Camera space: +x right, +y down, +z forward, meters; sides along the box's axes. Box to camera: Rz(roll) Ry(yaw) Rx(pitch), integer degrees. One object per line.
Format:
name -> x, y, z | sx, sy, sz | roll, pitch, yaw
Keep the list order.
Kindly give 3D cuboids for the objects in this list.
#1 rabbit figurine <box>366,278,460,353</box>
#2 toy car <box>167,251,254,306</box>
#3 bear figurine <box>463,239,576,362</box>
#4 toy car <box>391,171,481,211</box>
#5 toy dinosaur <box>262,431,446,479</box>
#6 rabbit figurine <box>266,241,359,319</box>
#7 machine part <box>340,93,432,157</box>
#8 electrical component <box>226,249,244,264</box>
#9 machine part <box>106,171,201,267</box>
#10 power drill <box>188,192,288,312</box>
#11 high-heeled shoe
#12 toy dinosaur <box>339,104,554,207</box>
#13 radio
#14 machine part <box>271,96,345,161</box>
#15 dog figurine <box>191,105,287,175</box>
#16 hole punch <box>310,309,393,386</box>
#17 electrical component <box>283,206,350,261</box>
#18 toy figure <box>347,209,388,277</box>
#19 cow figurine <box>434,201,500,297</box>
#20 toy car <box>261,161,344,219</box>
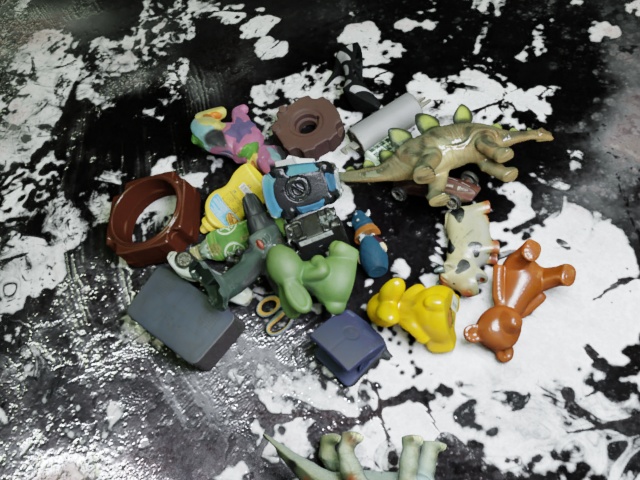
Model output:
rabbit figurine -> 0.161, 0.138, 1.007 | 0.173, 0.162, 0.122 | 2, 74, 33
toy car -> -0.232, 0.080, 1.130 | 0.202, 0.073, 0.056 | 26, 79, 3
bear figurine -> 0.355, 0.115, 0.975 | 0.120, 0.132, 0.196 | 36, 66, -3
toy car -> 0.239, -0.116, 1.130 | 0.202, 0.053, 0.089 | 16, 53, 47
toy dinosaur -> 0.093, 0.419, 0.883 | 0.405, 0.131, 0.192 | -5, 61, 17
rabbit figurine -> -0.029, 0.075, 1.045 | 0.170, 0.121, 0.159 | 18, 66, -11
machine part -> 0.152, -0.268, 1.252 | 0.243, 0.079, 0.079 | -33, 61, -5
electrical component -> -0.152, 0.043, 1.162 | 0.063, 0.094, 0.021 | -31, 54, 40
machine part -> -0.383, -0.050, 1.238 | 0.201, 0.087, 0.201 | -12, 62, 15
power drill -> -0.157, 0.034, 1.079 | 0.207, 0.086, 0.232 | -29, 86, -41
high-heeled shoe -> 0.107, -0.402, 1.318 | 0.145, 0.086, 0.249 | -48, 48, 0
toy dinosaur -> 0.220, -0.165, 1.074 | 0.472, 0.104, 0.199 | -12, 44, 7
radio -> -0.283, 0.163, 1.123 | 0.230, 0.073, 0.131 | 28, 73, 26
machine part -> -0.029, -0.271, 1.307 | 0.179, 0.056, 0.179 | -5, 62, 9
dog figurine -> -0.188, -0.209, 1.272 | 0.191, 0.108, 0.219 | -16, 61, -26
hole punch -> 0.053, 0.197, 1.022 | 0.116, 0.092, 0.142 | -44, 58, -16
electrical component -> -0.002, -0.003, 1.111 | 0.115, 0.134, 0.058 | -19, 60, 5
toy figure -> 0.101, 0.005, 1.130 | 0.064, 0.057, 0.154 | -13, 55, -1
cow figurine -> 0.286, 0.021, 1.063 | 0.127, 0.085, 0.195 | -6, 58, 12
toy car -> -0.039, -0.110, 1.105 | 0.162, 0.103, 0.109 | -17, 102, -5
